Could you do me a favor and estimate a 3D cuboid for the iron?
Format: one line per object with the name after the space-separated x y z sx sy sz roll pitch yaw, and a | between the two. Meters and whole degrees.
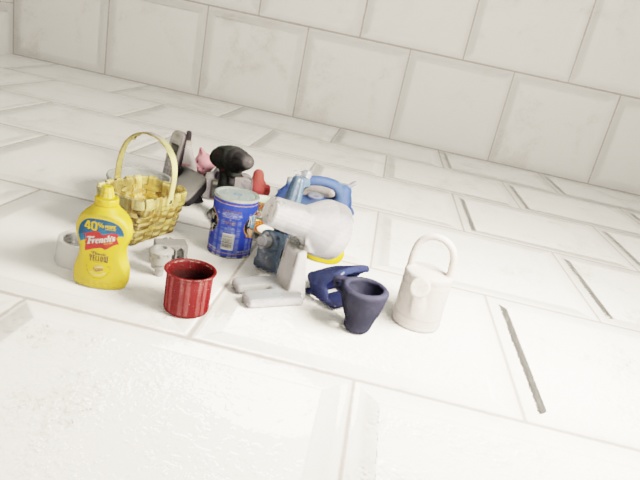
-0.021 -0.124 1.631 0.258 0.141 0.118 12 20 -2 | iron

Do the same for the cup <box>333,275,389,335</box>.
0.066 0.124 1.092 0.117 0.095 0.092 24 23 29 | cup

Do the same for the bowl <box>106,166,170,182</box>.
-0.472 -0.133 1.493 0.167 0.075 0.167 11 20 -4 | bowl

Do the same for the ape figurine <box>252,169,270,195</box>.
-0.187 -0.169 1.727 0.078 0.092 0.076 13 20 2 | ape figurine

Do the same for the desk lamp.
-0.051 0.017 1.136 0.204 0.213 0.117 -1 24 -32 | desk lamp

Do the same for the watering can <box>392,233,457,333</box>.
0.215 0.083 1.144 0.101 0.194 0.173 11 20 -4 | watering can

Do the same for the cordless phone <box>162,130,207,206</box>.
-0.372 -0.196 1.558 0.147 0.185 0.094 23 23 27 | cordless phone

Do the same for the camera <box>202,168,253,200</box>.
-0.271 -0.177 1.687 0.143 0.101 0.136 8 21 -11 | camera

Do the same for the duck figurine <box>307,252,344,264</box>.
0.013 0.005 1.390 0.104 0.086 0.078 19 21 17 | duck figurine

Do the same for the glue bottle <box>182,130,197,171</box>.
-0.391 -0.233 1.663 0.078 0.173 0.037 7 21 -14 | glue bottle

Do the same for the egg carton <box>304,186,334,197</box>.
-0.021 -0.128 1.747 0.150 0.069 0.107 11 20 -4 | egg carton

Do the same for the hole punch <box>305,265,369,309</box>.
0.033 0.080 1.194 0.109 0.091 0.100 -9 29 -44 | hole punch

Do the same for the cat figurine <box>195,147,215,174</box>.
-0.368 -0.230 1.748 0.127 0.118 0.067 27 25 34 | cat figurine

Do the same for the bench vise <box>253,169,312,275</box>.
-0.063 -0.040 1.272 0.121 0.220 0.207 13 20 3 | bench vise

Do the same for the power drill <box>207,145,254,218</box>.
-0.232 -0.145 1.469 0.076 0.208 0.228 0 24 -30 | power drill
